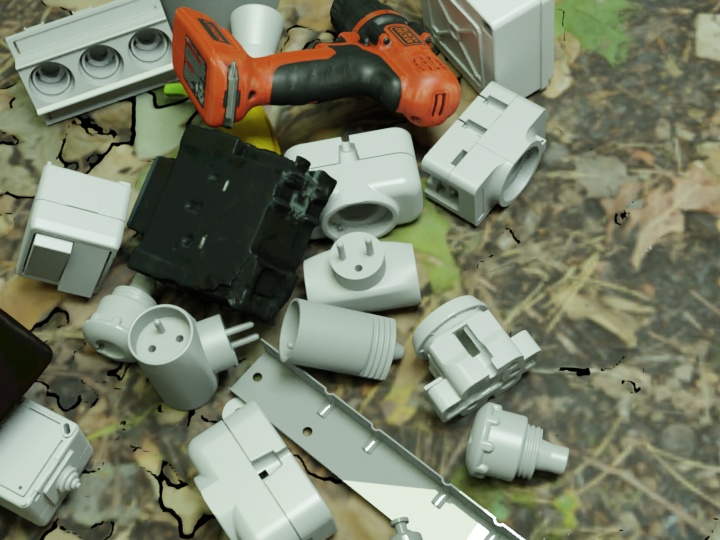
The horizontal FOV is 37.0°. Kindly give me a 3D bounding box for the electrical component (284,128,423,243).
[{"bbox_3d":[-0.004,-0.059,0.784,0.095,0.053,0.059,-10,60,1],"label":"electrical component"}]

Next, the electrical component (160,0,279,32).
[{"bbox_3d":[-0.124,-0.252,0.903,0.108,0.060,0.108,-3,60,5],"label":"electrical component"}]

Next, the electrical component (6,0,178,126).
[{"bbox_3d":[-0.212,-0.177,0.869,0.121,0.078,0.063,-20,39,-4],"label":"electrical component"}]

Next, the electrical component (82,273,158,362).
[{"bbox_3d":[-0.164,0.031,0.760,0.048,0.048,0.062,13,56,14],"label":"electrical component"}]

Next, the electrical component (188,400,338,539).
[{"bbox_3d":[-0.065,0.139,0.680,0.059,0.053,0.095,-33,62,-11],"label":"electrical component"}]

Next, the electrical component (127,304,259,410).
[{"bbox_3d":[-0.107,0.053,0.720,0.079,0.077,0.044,-20,60,-5],"label":"electrical component"}]

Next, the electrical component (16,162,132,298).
[{"bbox_3d":[-0.207,-0.022,0.770,0.062,0.096,0.061,15,60,-18],"label":"electrical component"}]

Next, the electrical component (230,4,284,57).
[{"bbox_3d":[-0.085,-0.175,0.868,0.044,0.044,0.065,-1,66,7],"label":"electrical component"}]

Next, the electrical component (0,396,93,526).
[{"bbox_3d":[-0.223,0.124,0.708,0.096,0.061,0.061,24,64,12],"label":"electrical component"}]

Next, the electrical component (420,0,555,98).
[{"bbox_3d":[0.094,-0.194,0.817,0.056,0.108,0.108,-32,62,-8],"label":"electrical component"}]

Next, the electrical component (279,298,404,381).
[{"bbox_3d":[-0.009,0.048,0.724,0.081,0.043,0.043,13,59,-18],"label":"electrical component"}]

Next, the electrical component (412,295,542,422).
[{"bbox_3d":[0.071,0.055,0.710,0.078,0.058,0.057,-31,65,-10],"label":"electrical component"}]

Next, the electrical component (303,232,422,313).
[{"bbox_3d":[0.000,0.000,0.736,0.077,0.079,0.043,-9,60,2],"label":"electrical component"}]

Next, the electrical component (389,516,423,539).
[{"bbox_3d":[0.034,0.188,0.648,0.040,0.040,0.078,-15,60,-1],"label":"electrical component"}]

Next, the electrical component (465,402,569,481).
[{"bbox_3d":[0.100,0.113,0.681,0.062,0.048,0.048,14,63,6],"label":"electrical component"}]

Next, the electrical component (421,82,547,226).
[{"bbox_3d":[0.095,-0.083,0.788,0.056,0.050,0.089,33,70,22],"label":"electrical component"}]
